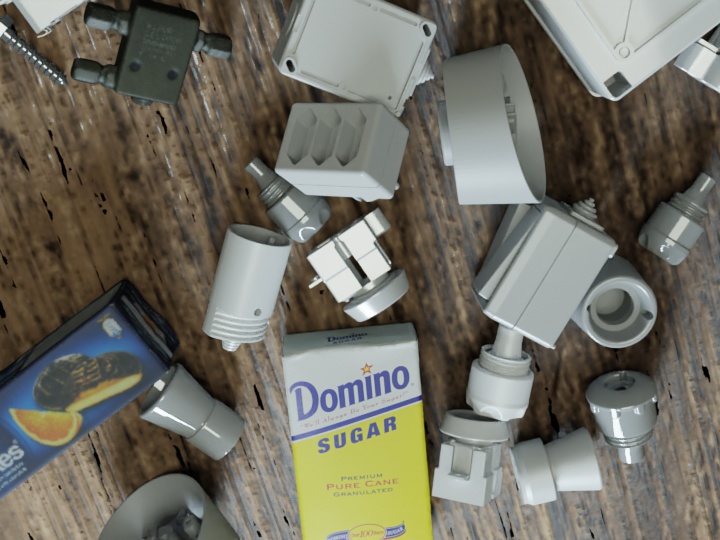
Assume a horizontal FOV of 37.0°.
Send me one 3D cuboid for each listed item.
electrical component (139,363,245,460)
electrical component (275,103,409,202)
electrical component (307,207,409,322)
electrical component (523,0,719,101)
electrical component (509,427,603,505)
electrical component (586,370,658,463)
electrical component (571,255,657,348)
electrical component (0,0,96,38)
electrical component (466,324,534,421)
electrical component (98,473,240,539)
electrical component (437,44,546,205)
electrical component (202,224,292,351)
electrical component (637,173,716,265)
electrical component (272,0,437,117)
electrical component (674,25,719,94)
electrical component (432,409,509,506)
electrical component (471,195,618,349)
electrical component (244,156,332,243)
[{"bbox_3d":[-0.111,0.099,0.732,0.065,0.044,0.044,39,101,-17],"label":"electrical component"},{"bbox_3d":[-0.002,-0.067,0.672,0.066,0.077,0.047,5,74,32],"label":"electrical component"},{"bbox_3d":[0.000,0.000,0.707,0.066,0.048,0.055,-33,97,7],"label":"electrical component"},{"bbox_3d":[0.162,-0.178,0.658,0.109,0.056,0.108,-38,104,7],"label":"electrical component"},{"bbox_3d":[0.137,0.137,0.751,0.055,0.045,0.045,-14,106,2],"label":"electrical component"},{"bbox_3d":[0.184,0.104,0.745,0.048,0.048,0.062,-14,113,1],"label":"electrical component"},{"bbox_3d":[0.168,0.021,0.719,0.055,0.047,0.055,-1,106,-2],"label":"electrical component"},{"bbox_3d":[-0.193,-0.180,0.649,0.081,0.042,0.063,-32,106,7],"label":"electrical component"},{"bbox_3d":[0.097,0.067,0.731,0.043,0.043,0.062,9,103,-5],"label":"electrical component"},{"bbox_3d":[-0.132,0.194,0.730,0.099,0.099,0.064,-37,110,7],"label":"electrical component"},{"bbox_3d":[0.082,-0.087,0.661,0.064,0.099,0.099,-7,106,6],"label":"electrical component"},{"bbox_3d":[-0.076,0.015,0.708,0.043,0.043,0.081,15,105,-7],"label":"electrical component"},{"bbox_3d":[0.213,-0.036,0.712,0.035,0.035,0.061,30,100,-10],"label":"electrical component"},{"bbox_3d":[0.000,-0.138,0.664,0.096,0.061,0.061,19,104,-16],"label":"electrical component"},{"bbox_3d":[0.247,-0.134,0.675,0.078,0.058,0.057,28,105,-10],"label":"electrical component"},{"bbox_3d":[0.077,0.127,0.741,0.048,0.066,0.055,8,94,22],"label":"electrical component"},{"bbox_3d":[0.118,-0.009,0.701,0.061,0.061,0.096,28,102,-10],"label":"electrical component"},{"bbox_3d":[-0.049,-0.048,0.697,0.035,0.035,0.061,-44,100,9],"label":"electrical component"}]
